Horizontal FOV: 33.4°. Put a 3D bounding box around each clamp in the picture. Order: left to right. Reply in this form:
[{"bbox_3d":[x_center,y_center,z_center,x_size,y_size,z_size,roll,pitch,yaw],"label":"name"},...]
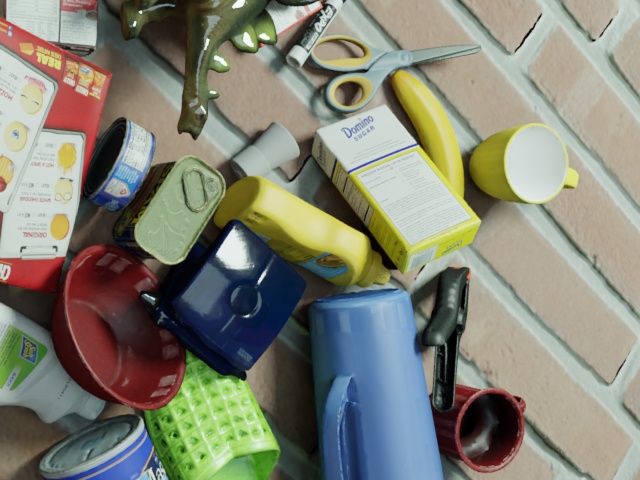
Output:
[{"bbox_3d":[0.137,0.086,1.149,0.039,0.120,0.171,4,53,11],"label":"clamp"}]

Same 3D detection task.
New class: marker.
[{"bbox_3d":[0.002,-0.230,1.123,0.020,0.020,0.121,42,65,-22],"label":"marker"}]

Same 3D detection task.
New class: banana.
[{"bbox_3d":[0.125,-0.094,1.187,0.069,0.037,0.198,-12,96,-28],"label":"banana"}]

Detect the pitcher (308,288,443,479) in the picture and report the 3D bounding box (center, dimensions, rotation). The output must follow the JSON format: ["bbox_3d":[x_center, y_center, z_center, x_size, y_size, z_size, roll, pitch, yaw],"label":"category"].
[{"bbox_3d":[0.051,0.177,1.100,0.144,0.149,0.243,-8,91,-16],"label":"pitcher"}]

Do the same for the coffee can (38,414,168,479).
[{"bbox_3d":[-0.186,0.249,0.996,0.102,0.103,0.140,-28,103,-24],"label":"coffee can"}]

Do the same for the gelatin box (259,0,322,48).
[{"bbox_3d":[-0.051,-0.249,1.098,0.089,0.030,0.073,-38,106,-22],"label":"gelatin box"}]

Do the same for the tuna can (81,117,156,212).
[{"bbox_3d":[-0.189,-0.070,0.999,0.033,0.086,0.086,27,79,-27],"label":"tuna can"}]

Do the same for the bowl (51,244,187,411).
[{"bbox_3d":[-0.195,0.088,0.984,0.162,0.055,0.162,44,32,-38],"label":"bowl"}]

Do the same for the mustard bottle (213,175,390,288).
[{"bbox_3d":[-0.007,0.001,1.087,0.191,0.096,0.058,28,68,-25],"label":"mustard bottle"}]

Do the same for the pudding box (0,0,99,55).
[{"bbox_3d":[-0.252,-0.233,0.990,0.089,0.039,0.113,1,88,-27],"label":"pudding box"}]

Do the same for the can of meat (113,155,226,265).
[{"bbox_3d":[-0.147,-0.028,1.022,0.057,0.084,0.102,37,75,-23],"label":"can of meat"}]

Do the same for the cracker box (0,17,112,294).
[{"bbox_3d":[-0.283,-0.074,0.926,0.164,0.072,0.213,22,80,-56],"label":"cracker box"}]

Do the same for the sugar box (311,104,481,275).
[{"bbox_3d":[0.076,-0.055,1.105,0.093,0.048,0.176,-23,59,-24],"label":"sugar box"}]

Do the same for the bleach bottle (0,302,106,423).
[{"bbox_3d":[-0.307,0.103,0.955,0.250,0.068,0.102,34,77,-26],"label":"bleach bottle"}]

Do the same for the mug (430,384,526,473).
[{"bbox_3d":[0.176,0.201,1.194,0.117,0.082,0.093,-24,102,-25],"label":"mug"}]

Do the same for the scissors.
[{"bbox_3d":[0.082,-0.177,1.151,0.201,0.016,0.096,4,79,-15],"label":"scissors"}]

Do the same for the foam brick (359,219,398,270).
[{"bbox_3d":[0.081,-0.012,1.158,0.051,0.053,0.078,-22,101,-25],"label":"foam brick"}]
